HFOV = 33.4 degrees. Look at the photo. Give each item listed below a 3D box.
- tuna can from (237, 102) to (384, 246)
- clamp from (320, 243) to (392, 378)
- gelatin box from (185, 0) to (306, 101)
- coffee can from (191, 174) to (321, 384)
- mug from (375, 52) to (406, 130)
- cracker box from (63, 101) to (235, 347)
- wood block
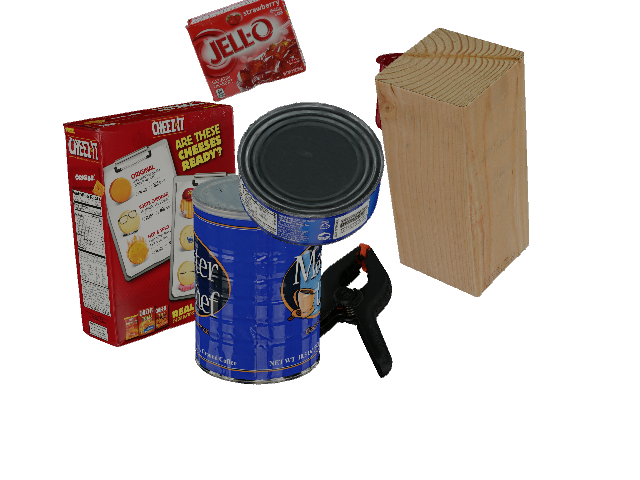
[{"bbox_3d":[-0.006,-0.039,0.633,0.086,0.086,0.034,0,-35,-3],"label":"tuna can"},{"bbox_3d":[0.037,0.073,1.094,0.120,0.171,0.039,16,-39,18],"label":"clamp"},{"bbox_3d":[-0.066,-0.173,0.945,0.089,0.073,0.030,-18,23,5],"label":"gelatin box"},{"bbox_3d":[-0.050,0.028,0.844,0.103,0.140,0.103,1,19,-1],"label":"coffee can"},{"bbox_3d":[0.116,-0.174,1.268,0.093,0.081,0.117,21,28,35],"label":"mug"},{"bbox_3d":[-0.163,-0.021,1.061,0.072,0.214,0.163,13,21,42],"label":"cracker box"},{"bbox_3d":[0.119,-0.065,0.924,0.091,0.206,0.090,25,52,35],"label":"wood block"}]
